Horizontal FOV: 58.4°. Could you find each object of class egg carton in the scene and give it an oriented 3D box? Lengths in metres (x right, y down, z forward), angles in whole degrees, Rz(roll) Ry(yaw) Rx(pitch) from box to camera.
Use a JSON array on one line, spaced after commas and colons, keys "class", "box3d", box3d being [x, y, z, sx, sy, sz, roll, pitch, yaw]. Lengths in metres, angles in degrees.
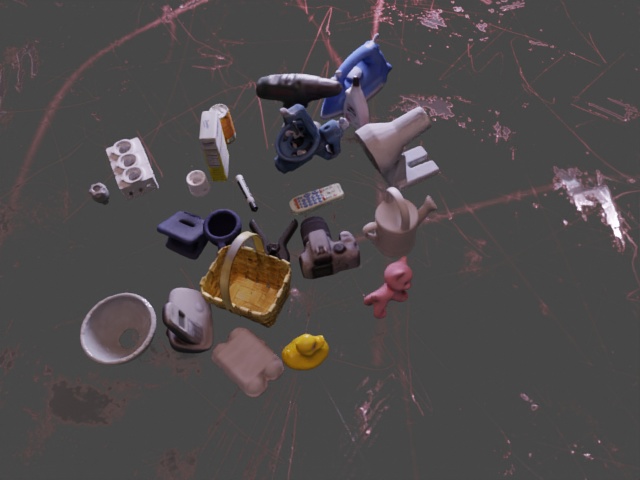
[{"class": "egg carton", "box3d": [-0.154, 0.261, 1.230, 0.150, 0.069, 0.107, 37, 68, 22]}]

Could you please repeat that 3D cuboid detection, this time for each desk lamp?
[{"class": "desk lamp", "box3d": [0.192, -0.223, 1.408, 0.203, 0.214, 0.117, -25, 61, -11]}]

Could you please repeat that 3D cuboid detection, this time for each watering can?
[{"class": "watering can", "box3d": [0.183, -0.053, 1.320, 0.173, 0.194, 0.100, -39, 65, -18]}]

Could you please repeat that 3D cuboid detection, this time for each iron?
[{"class": "iron", "box3d": [0.088, -0.458, 1.594, 0.118, 0.141, 0.259, 36, 68, 22]}]

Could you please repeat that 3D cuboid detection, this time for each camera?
[{"class": "camera", "box3d": [0.012, 0.005, 1.351, 0.143, 0.101, 0.136, -14, 60, -4]}]

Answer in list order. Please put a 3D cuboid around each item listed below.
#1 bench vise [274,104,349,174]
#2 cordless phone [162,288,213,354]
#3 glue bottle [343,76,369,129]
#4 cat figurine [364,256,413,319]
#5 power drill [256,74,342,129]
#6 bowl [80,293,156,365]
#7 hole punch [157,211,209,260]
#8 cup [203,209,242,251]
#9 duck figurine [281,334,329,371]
[{"class": "bench vise", "box3d": [-0.033, -0.283, 1.453, 0.208, 0.220, 0.121, -41, 65, -18]}, {"class": "cordless phone", "box3d": [-0.294, 0.156, 1.233, 0.094, 0.185, 0.147, -12, 60, -3]}, {"class": "glue bottle", "box3d": [0.095, -0.371, 1.524, 0.037, 0.173, 0.078, -42, 65, -19]}, {"class": "cat figurine", "box3d": [0.158, 0.100, 1.276, 0.128, 0.118, 0.067, -37, 64, -17]}, {"class": "power drill", "box3d": [-0.049, -0.353, 1.502, 0.229, 0.208, 0.076, 12, 61, 11]}, {"class": "bowl", "box3d": [-0.438, 0.208, 1.275, 0.167, 0.075, 0.167, -1, 60, 3]}, {"class": "hole punch", "box3d": [-0.327, -0.024, 1.395, 0.108, 0.091, 0.101, 22, 63, 16]}, {"class": "cup", "box3d": [-0.226, -0.002, 1.374, 0.091, 0.095, 0.117, -6, 59, 0]}, {"class": "duck figurine", "box3d": [-0.034, 0.233, 1.229, 0.104, 0.086, 0.077, -15, 60, -5]}]
